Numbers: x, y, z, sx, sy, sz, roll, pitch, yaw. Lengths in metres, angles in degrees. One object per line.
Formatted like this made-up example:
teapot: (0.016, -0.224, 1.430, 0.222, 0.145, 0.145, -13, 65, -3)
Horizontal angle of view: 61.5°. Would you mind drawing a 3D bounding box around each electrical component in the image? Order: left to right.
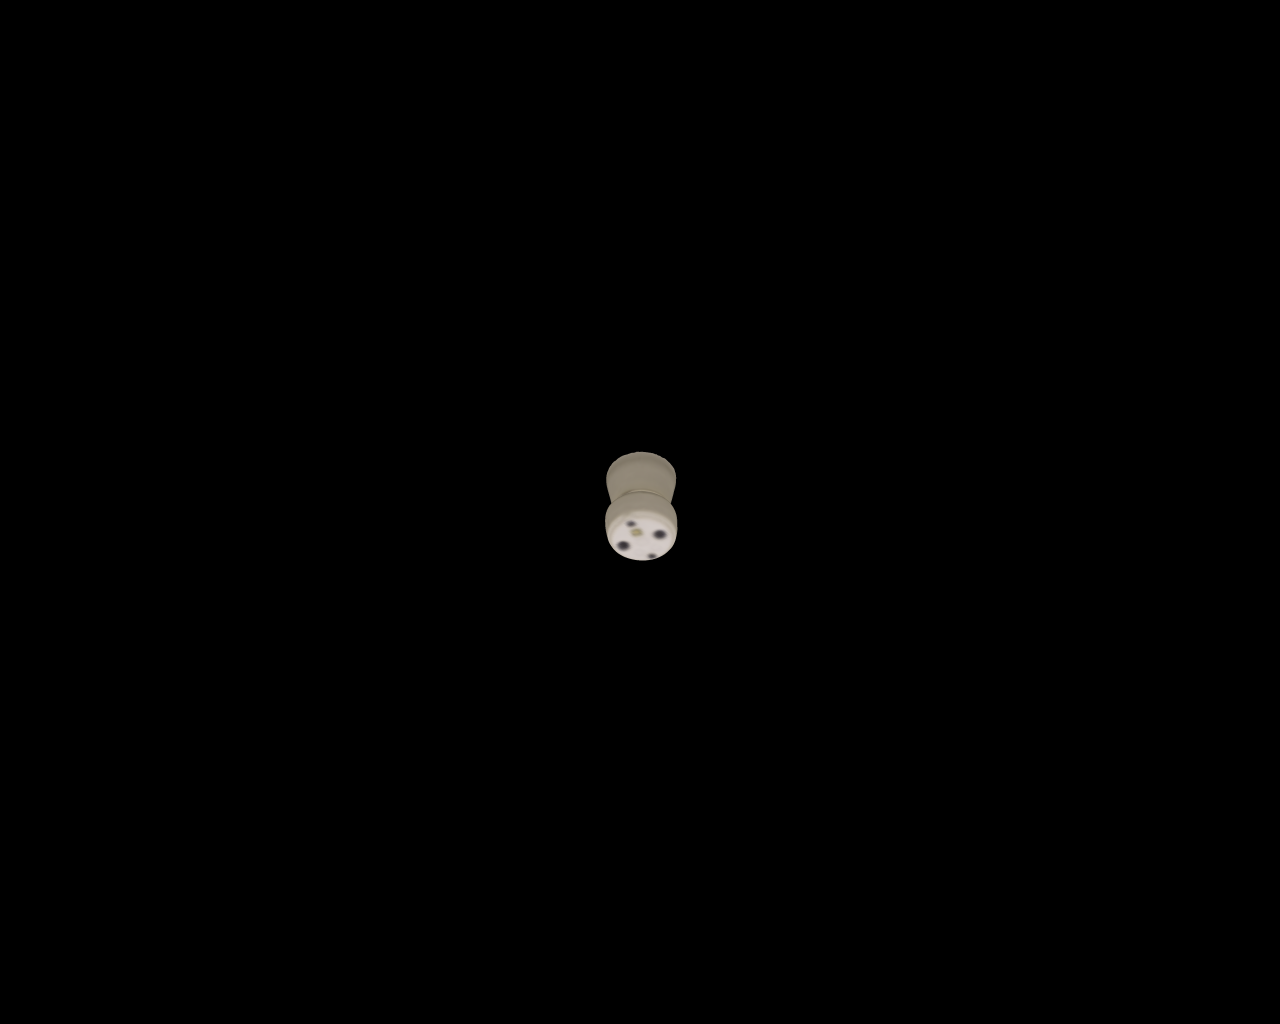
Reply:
electrical component: (0.001, -0.003, 0.650, 0.045, 0.044, 0.055, 0, 45, 0)
